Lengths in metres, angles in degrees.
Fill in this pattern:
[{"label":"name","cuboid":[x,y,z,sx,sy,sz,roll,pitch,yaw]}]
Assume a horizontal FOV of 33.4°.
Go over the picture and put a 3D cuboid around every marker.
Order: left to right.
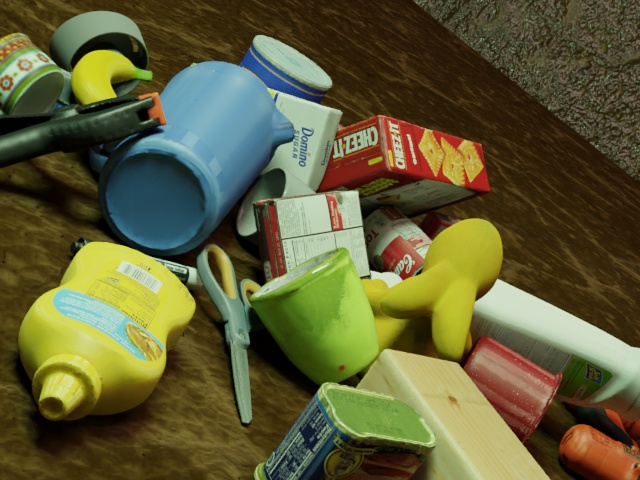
[{"label":"marker","cuboid":[-0.150,0.020,0.878,0.120,0.020,0.020,18,25,-38]}]

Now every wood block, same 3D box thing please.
[{"label":"wood block","cuboid":[0.104,0.185,0.783,0.090,0.090,0.206,15,27,-39]}]

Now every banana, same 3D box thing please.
[{"label":"banana","cuboid":[-0.210,-0.154,1.045,0.069,0.037,0.198,11,23,-4]}]

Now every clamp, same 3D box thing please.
[{"label":"clamp","cuboid":[-0.215,-0.096,0.903,0.171,0.039,0.120,-12,26,-2]}]

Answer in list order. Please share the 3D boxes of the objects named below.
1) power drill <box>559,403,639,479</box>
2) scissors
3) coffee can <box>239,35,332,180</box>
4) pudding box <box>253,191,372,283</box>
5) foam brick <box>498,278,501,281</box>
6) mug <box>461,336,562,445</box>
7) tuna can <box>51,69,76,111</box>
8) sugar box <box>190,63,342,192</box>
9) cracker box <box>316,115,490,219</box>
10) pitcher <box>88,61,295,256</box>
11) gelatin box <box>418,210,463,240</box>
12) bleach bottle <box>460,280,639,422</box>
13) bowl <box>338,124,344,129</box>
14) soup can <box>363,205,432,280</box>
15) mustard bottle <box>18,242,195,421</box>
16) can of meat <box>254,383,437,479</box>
[{"label":"power drill","cuboid":[0.327,0.217,1.106,0.184,0.057,0.187,32,19,-5]},{"label":"scissors","cuboid":[-0.057,0.083,0.877,0.096,0.016,0.202,33,25,-43]},{"label":"coffee can","cuboid":[-0.065,-0.148,1.227,0.102,0.140,0.103,30,20,-12]},{"label":"pudding box","cuboid":[-0.007,0.001,1.012,0.113,0.090,0.039,-9,2,-41]},{"label":"foam brick","cuboid":[0.151,0.061,1.161,0.051,0.078,0.053,-1,40,-45]},{"label":"mug","cuboid":[0.164,0.144,0.996,0.081,0.093,0.117,31,-12,8]},{"label":"tuna can","cuboid":[-0.257,-0.138,1.061,0.086,0.034,0.086,30,20,-12]},{"label":"sugar box","cuboid":[-0.071,-0.121,1.148,0.176,0.093,0.048,21,10,19]},{"label":"cracker box","cuboid":[0.070,-0.075,1.226,0.213,0.164,0.072,8,69,-51]},{"label":"pitcher","cuboid":[-0.131,-0.077,1.003,0.145,0.149,0.242,46,21,-10]},{"label":"gelatin box","cuboid":[0.147,0.007,1.295,0.089,0.073,0.030,15,28,-42]},{"label":"bleach bottle","cuboid":[0.236,0.119,1.062,0.251,0.103,0.068,25,44,7]},{"label":"bowl","cuboid":[-0.001,-0.115,1.374,0.162,0.055,0.162,28,19,-11]},{"label":"soup can","cuboid":[0.092,0.016,1.197,0.068,0.069,0.102,10,30,-49]},{"label":"mustard bottle","cuboid":[-0.147,0.066,0.713,0.096,0.058,0.191,32,19,-6]},{"label":"can of meat","cuboid":[0.020,0.151,0.740,0.101,0.084,0.057,18,25,-39]}]
